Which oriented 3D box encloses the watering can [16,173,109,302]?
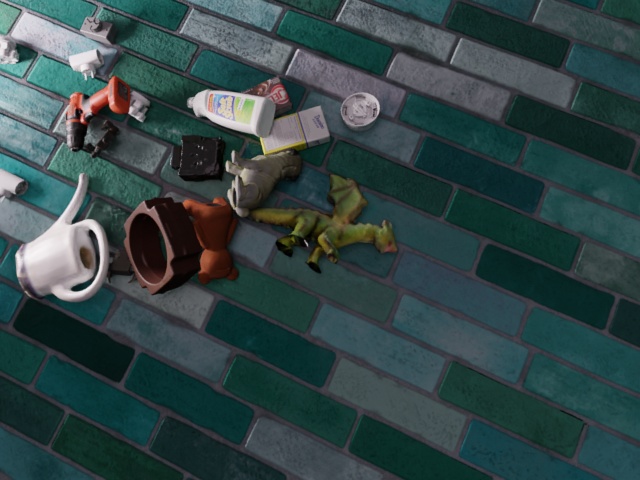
[{"bbox_3d":[-0.647,0.007,1.300,0.224,0.102,0.354,-21,65,0],"label":"watering can"}]

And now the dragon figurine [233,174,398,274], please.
[{"bbox_3d":[0.004,-0.065,1.285,0.413,0.119,0.246,32,65,15],"label":"dragon figurine"}]
